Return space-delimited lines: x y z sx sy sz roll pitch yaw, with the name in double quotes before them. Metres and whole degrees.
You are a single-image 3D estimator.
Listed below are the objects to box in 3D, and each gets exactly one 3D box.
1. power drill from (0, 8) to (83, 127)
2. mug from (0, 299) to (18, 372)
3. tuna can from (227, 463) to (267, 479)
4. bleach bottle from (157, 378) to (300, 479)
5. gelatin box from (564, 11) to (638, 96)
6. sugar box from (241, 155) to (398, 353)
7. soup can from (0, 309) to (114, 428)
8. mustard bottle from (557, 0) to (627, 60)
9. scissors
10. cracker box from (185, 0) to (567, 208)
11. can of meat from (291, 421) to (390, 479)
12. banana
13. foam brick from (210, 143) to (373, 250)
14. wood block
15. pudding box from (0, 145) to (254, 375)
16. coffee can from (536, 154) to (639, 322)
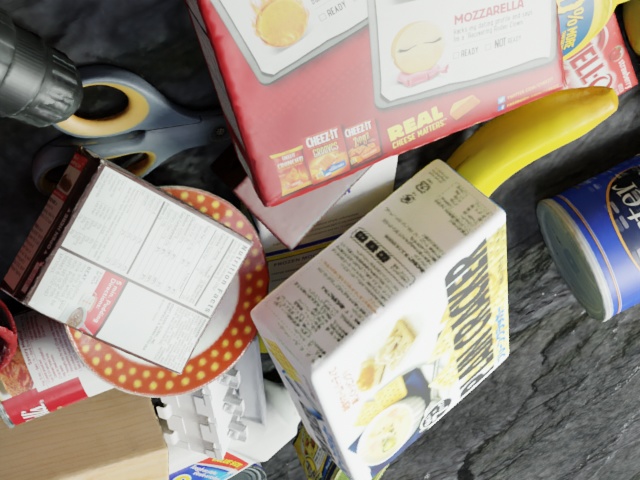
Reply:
"power drill" -0.227 -0.053 0.492 0.188 0.057 0.184 -42 142 18
"mug" -0.216 0.040 0.585 0.093 0.081 0.117 -40 156 23
"tuna can" -0.092 0.208 0.933 0.086 0.034 0.086 -17 144 -13
"bleach bottle" -0.118 0.171 0.846 0.250 0.068 0.102 -26 145 -5
"gelatin box" 0.159 -0.112 0.686 0.073 0.030 0.089 -32 145 8
"sugar box" -0.005 0.001 0.713 0.093 0.048 0.176 -15 140 -16
"soup can" -0.159 0.069 0.679 0.102 0.068 0.068 -21 145 -10
"mustard bottle" 0.104 -0.130 0.602 0.191 0.058 0.096 -22 140 -7
"scissors" -0.067 -0.076 0.599 0.201 0.016 0.096 -20 144 -10
"cracker box" 0.015 -0.141 0.474 0.164 0.072 0.213 -22 127 -8
"can of meat" 0.016 0.168 0.907 0.057 0.084 0.102 -6 140 -26
"banana" 0.120 -0.048 0.711 0.069 0.037 0.198 2 153 -17
"foam brick" -0.014 -0.045 0.594 0.078 0.053 0.051 -47 118 1
"wood block" -0.217 0.158 0.738 0.205 0.091 0.090 -14 144 -18
"pudding box" -0.104 0.013 0.592 0.113 0.039 0.090 31 87 -39
"coffee can" 0.251 -0.014 0.808 0.140 0.103 0.102 -26 145 -1
